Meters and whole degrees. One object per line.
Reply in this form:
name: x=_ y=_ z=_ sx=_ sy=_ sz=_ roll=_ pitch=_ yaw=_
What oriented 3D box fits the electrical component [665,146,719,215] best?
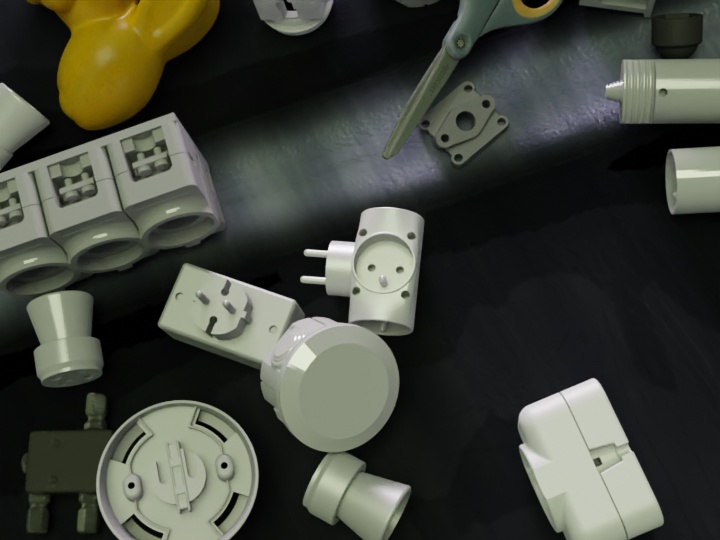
electrical component: x=0.246 y=-0.060 z=0.705 sx=0.081 sy=0.043 sz=0.043 roll=-3 pitch=73 yaw=6

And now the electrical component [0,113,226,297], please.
electrical component: x=-0.176 y=-0.037 z=0.727 sx=0.150 sy=0.089 sz=0.061 roll=-19 pitch=72 yaw=1

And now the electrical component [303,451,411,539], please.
electrical component: x=-0.002 y=0.143 z=0.675 sx=0.055 sy=0.045 sz=0.045 roll=26 pitch=78 yaw=14

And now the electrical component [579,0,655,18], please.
electrical component: x=0.192 y=-0.287 z=0.747 sx=0.060 sy=0.105 sz=0.186 roll=10 pitch=75 yaw=9

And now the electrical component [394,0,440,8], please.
electrical component: x=0.038 y=-0.235 z=0.780 sx=0.080 sy=0.051 sz=0.080 roll=-2 pitch=73 yaw=6

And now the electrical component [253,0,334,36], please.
electrical component: x=-0.050 y=-0.206 z=0.779 sx=0.078 sy=0.057 sz=0.058 roll=0 pitch=73 yaw=7

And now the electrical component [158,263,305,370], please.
electrical component: x=-0.088 y=0.028 z=0.704 sx=0.083 sy=0.075 sz=0.047 roll=18 pitch=77 yaw=12

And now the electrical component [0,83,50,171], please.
electrical component: x=-0.264 y=-0.097 z=0.782 sx=0.044 sy=0.044 sz=0.065 roll=39 pitch=86 yaw=16

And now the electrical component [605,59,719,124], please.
electrical component: x=0.208 y=-0.121 z=0.728 sx=0.081 sy=0.043 sz=0.043 roll=1 pitch=74 yaw=8

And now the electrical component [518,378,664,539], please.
electrical component: x=0.136 y=0.123 z=0.659 sx=0.059 sy=0.053 sz=0.095 roll=-23 pitch=72 yaw=0

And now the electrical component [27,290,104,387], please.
electrical component: x=-0.199 y=0.047 z=0.728 sx=0.045 sy=0.045 sz=0.055 roll=-15 pitch=73 yaw=3

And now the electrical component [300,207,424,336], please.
electrical component: x=0.000 y=0.000 z=0.717 sx=0.079 sy=0.044 sz=0.077 roll=4 pitch=74 yaw=8

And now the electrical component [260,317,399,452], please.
electrical component: x=-0.020 y=0.070 z=0.680 sx=0.080 sy=0.051 sz=0.080 roll=-4 pitch=101 yaw=-25

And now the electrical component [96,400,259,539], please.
electrical component: x=-0.114 y=0.132 z=0.679 sx=0.099 sy=0.064 sz=0.099 roll=1 pitch=75 yaw=-5
